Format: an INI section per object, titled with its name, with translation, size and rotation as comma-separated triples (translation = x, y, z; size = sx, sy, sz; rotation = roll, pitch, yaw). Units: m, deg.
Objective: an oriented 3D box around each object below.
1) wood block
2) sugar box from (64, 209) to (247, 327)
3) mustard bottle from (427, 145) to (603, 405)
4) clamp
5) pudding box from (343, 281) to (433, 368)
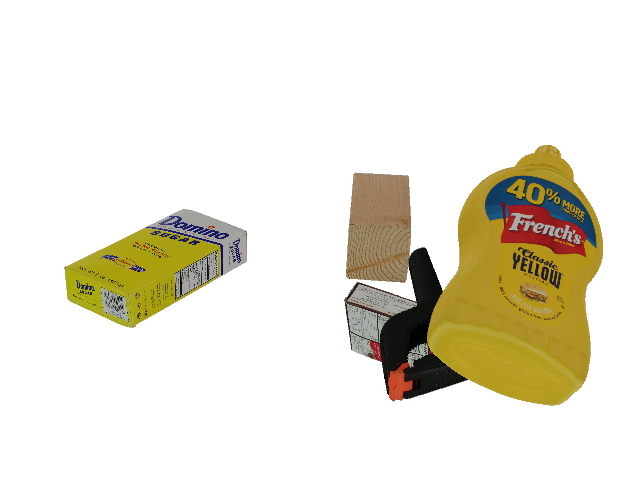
[wood block]
translation = 0.089, -0.024, 1.624
size = 0.091, 0.090, 0.206
rotation = 4, 25, 2
[sugar box]
translation = -0.166, 0.024, 1.100
size = 0.093, 0.048, 0.175
rotation = 20, 35, 31
[mustard bottle]
translation = 0.134, 0.008, 0.692
size = 0.096, 0.191, 0.058
rotation = 23, -40, -3
[clamp]
translation = 0.105, 0.070, 0.922
size = 0.165, 0.036, 0.209
rotation = 20, 35, 33
[pudding box]
translation = 0.086, 0.105, 1.247
size = 0.114, 0.090, 0.039
rotation = 16, 47, 25
